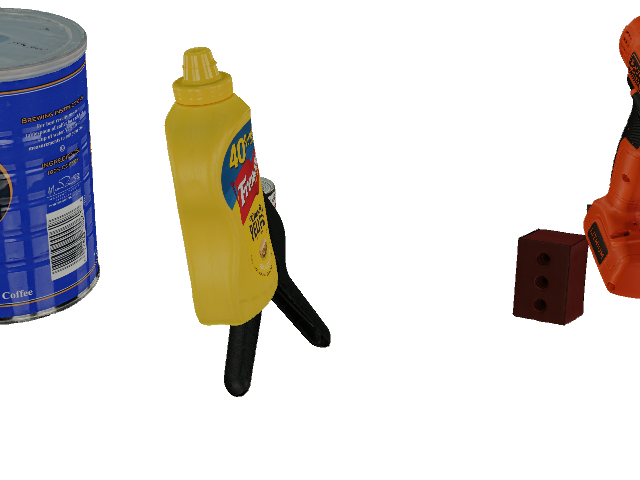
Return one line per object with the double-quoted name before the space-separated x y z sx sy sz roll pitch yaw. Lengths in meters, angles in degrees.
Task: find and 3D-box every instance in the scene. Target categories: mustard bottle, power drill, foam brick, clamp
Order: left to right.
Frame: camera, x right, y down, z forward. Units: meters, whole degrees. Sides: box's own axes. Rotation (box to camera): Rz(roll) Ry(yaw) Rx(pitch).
"mustard bottle" -0.073 -0.042 0.760 0.058 0.191 0.096 0 25 16
"clamp" -0.053 0.032 1.030 0.036 0.210 0.164 -10 0 32
"foam brick" 0.214 0.033 0.990 0.053 0.078 0.051 10 17 32
"power drill" 0.249 -0.051 0.786 0.057 0.188 0.184 4 36 -1

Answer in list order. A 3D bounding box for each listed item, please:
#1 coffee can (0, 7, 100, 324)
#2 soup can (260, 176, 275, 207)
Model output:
"coffee can" -0.172 -0.041 0.567 0.103 0.140 0.103 2 28 -1
"soup can" -0.086 -0.019 1.278 0.068 0.102 0.068 0 26 0
